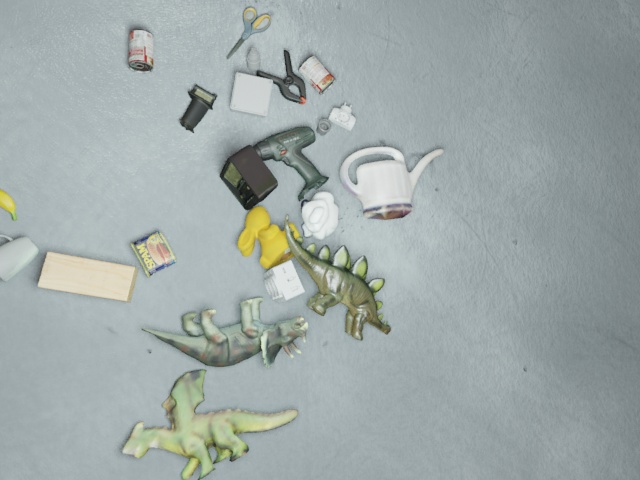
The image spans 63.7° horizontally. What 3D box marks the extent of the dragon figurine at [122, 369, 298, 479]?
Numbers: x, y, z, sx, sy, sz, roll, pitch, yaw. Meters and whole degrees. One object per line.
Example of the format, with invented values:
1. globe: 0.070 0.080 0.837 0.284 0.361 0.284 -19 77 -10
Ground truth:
1. dragon figurine: -0.284 0.443 1.293 0.413 0.120 0.245 -26 78 -18

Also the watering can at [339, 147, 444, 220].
1. watering can: 0.230 -0.175 1.542 0.348 0.103 0.226 -6 81 -15

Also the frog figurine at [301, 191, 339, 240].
1. frog figurine: 0.004 -0.072 1.437 0.122 0.158 0.139 20 76 -11
